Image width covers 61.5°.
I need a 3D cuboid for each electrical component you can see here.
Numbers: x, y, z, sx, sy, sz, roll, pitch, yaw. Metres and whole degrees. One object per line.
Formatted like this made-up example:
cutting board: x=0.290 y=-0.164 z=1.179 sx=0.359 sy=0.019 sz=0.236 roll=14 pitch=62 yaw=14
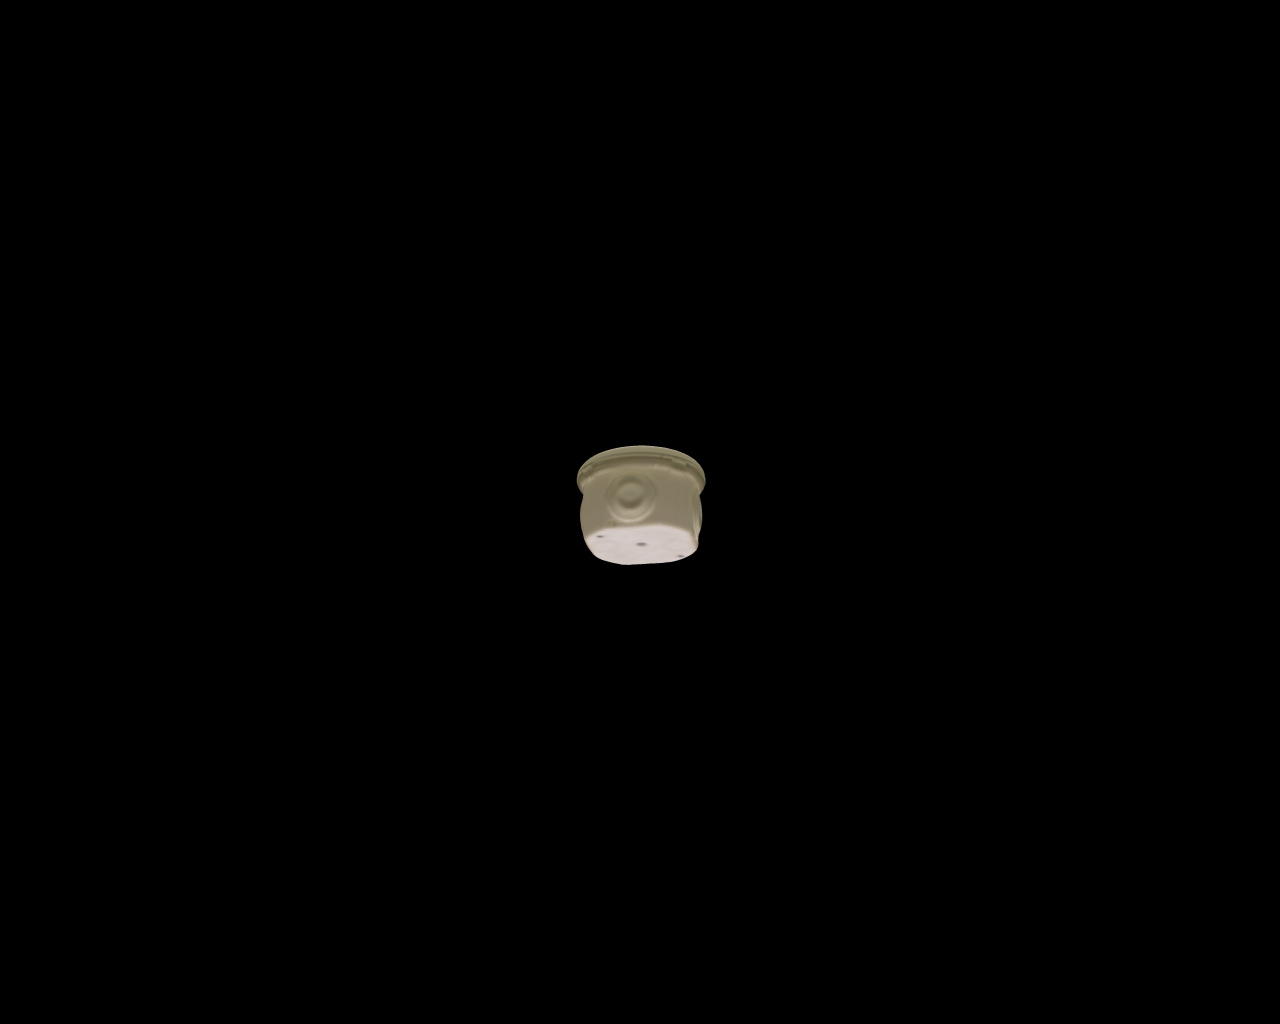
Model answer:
electrical component: x=0.001 y=-0.003 z=0.650 sx=0.080 sy=0.051 sz=0.080 roll=0 pitch=-23 yaw=0
